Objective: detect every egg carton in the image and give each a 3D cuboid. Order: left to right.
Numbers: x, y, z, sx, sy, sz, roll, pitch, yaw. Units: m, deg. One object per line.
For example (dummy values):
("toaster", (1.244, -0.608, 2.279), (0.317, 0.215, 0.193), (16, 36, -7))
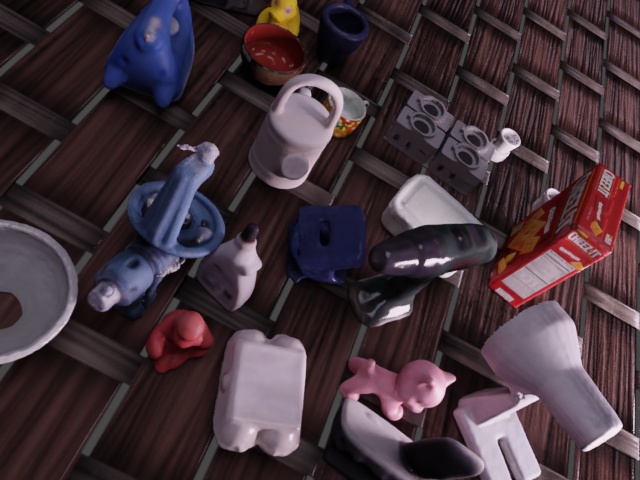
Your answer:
("egg carton", (-0.072, 0.184, 0.698), (0.107, 0.069, 0.150), (14, 57, -17))

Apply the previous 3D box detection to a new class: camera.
("camera", (-0.161, -0.497, 1.030), (0.143, 0.100, 0.137), (7, 59, -21))

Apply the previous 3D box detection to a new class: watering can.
("watering can", (-0.030, -0.160, 0.839), (0.101, 0.193, 0.172), (-4, 64, -26))

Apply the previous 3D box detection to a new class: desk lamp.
("desk lamp", (0.279, 0.209, 0.757), (0.118, 0.213, 0.203), (-9, 66, -29))

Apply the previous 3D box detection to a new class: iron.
("iron", (-0.239, -0.332, 0.873), (0.119, 0.141, 0.258), (17, 56, -15))

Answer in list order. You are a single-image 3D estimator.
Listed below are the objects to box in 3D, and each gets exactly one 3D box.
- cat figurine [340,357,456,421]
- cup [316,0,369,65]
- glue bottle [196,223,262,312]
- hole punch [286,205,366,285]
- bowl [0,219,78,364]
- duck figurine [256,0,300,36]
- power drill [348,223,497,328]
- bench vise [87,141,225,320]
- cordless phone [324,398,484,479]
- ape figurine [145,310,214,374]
("cat figurine", (0.107, 0.185, 0.750), (0.128, 0.117, 0.067), (24, 55, -11))
("cup", (0.033, -0.381, 1.057), (0.092, 0.094, 0.118), (18, 56, -15))
("glue bottle", (-0.104, 0.026, 0.709), (0.078, 0.173, 0.037), (46, 54, 6))
("hole punch", (0.008, 0.003, 0.826), (0.101, 0.091, 0.108), (11, 58, -19))
("bowl", (-0.356, 0.066, 0.630), (0.168, 0.074, 0.167), (12, 58, -19))
("duck figurine", (-0.066, -0.409, 1.032), (0.077, 0.086, 0.105), (37, 53, -1))
("power drill", (0.124, 0.044, 0.783), (0.230, 0.208, 0.075), (-14, 69, -31))
("bench vise", (-0.175, -0.005, 0.666), (0.122, 0.219, 0.207), (22, 55, -12))
("cordless phone", (0.097, 0.238, 0.673), (0.147, 0.185, 0.094), (34, 54, -3))
("ape figurine", (-0.163, 0.113, 0.682), (0.078, 0.092, 0.076), (16, 57, -16))
